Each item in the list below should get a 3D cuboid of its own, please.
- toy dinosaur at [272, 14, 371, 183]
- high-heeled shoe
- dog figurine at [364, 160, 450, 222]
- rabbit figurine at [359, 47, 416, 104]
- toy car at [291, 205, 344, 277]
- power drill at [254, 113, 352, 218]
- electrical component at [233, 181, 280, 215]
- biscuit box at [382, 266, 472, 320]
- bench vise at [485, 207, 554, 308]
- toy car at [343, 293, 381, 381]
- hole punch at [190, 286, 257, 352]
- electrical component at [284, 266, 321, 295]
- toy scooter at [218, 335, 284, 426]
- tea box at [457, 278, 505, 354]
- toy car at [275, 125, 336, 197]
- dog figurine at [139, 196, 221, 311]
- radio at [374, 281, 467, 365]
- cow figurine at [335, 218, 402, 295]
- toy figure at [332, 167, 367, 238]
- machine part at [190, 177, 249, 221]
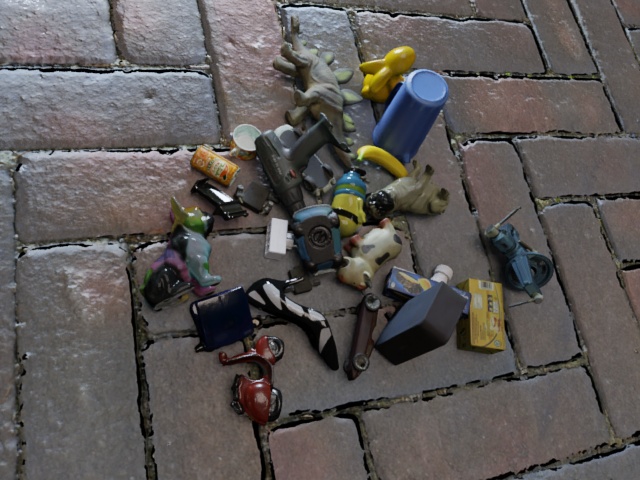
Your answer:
[{"bbox_3d":[0.010,-0.360,1.382,0.198,0.105,0.471,-13,86,-27],"label":"toy dinosaur"},{"bbox_3d":[-0.062,0.190,1.169,0.145,0.086,0.248,-22,81,-12],"label":"high-heeled shoe"},{"bbox_3d":[0.221,-0.088,1.370,0.190,0.121,0.172,-39,104,-2],"label":"dog figurine"},{"bbox_3d":[0.181,-0.452,1.436,0.162,0.173,0.122,-18,81,-28],"label":"rabbit figurine"},{"bbox_3d":[-0.003,-0.004,1.234,0.109,0.103,0.161,-15,101,-1],"label":"toy car"},{"bbox_3d":[-0.030,-0.178,1.252,0.207,0.086,0.232,-33,94,16],"label":"power drill"},{"bbox_3d":[-0.150,-0.097,1.259,0.102,0.045,0.078,34,65,-4],"label":"electrical component"},{"bbox_3d":[0.256,0.129,1.284,0.203,0.062,0.059,18,66,1],"label":"biscuit box"},{"bbox_3d":[0.509,0.062,1.353,0.223,0.129,0.241,50,26,-24],"label":"bench vise"},{"bbox_3d":[0.099,0.216,1.202,0.053,0.089,0.202,17,65,-9],"label":"toy car"},{"bbox_3d":[-0.202,0.162,1.123,0.142,0.092,0.116,-19,81,-28],"label":"hole punch"},{"bbox_3d":[-0.047,0.091,1.237,0.094,0.021,0.063,-12,74,-22],"label":"electrical component"},{"bbox_3d":[-0.145,0.283,1.103,0.135,0.075,0.184,8,65,-16],"label":"toy scooter"},{"bbox_3d":[0.395,0.188,1.325,0.098,0.068,0.169,12,68,-12],"label":"tea box"},{"bbox_3d":[-0.042,-0.196,1.328,0.073,0.056,0.201,-38,89,-21],"label":"toy car"},{"bbox_3d":[-0.302,0.021,1.133,0.191,0.108,0.219,-17,72,-21],"label":"dog figurine"},{"bbox_3d":[0.217,0.184,1.179,0.073,0.229,0.131,39,59,-3],"label":"radio"},{"bbox_3d":[0.117,0.045,1.280,0.195,0.085,0.127,-30,76,-27],"label":"cow figurine"},{"bbox_3d":[0.066,-0.090,1.313,0.089,0.082,0.180,8,72,-4],"label":"toy figure"},{"bbox_3d":[-0.230,-0.089,1.205,0.139,0.039,0.084,38,33,21],"label":"machine part"}]
